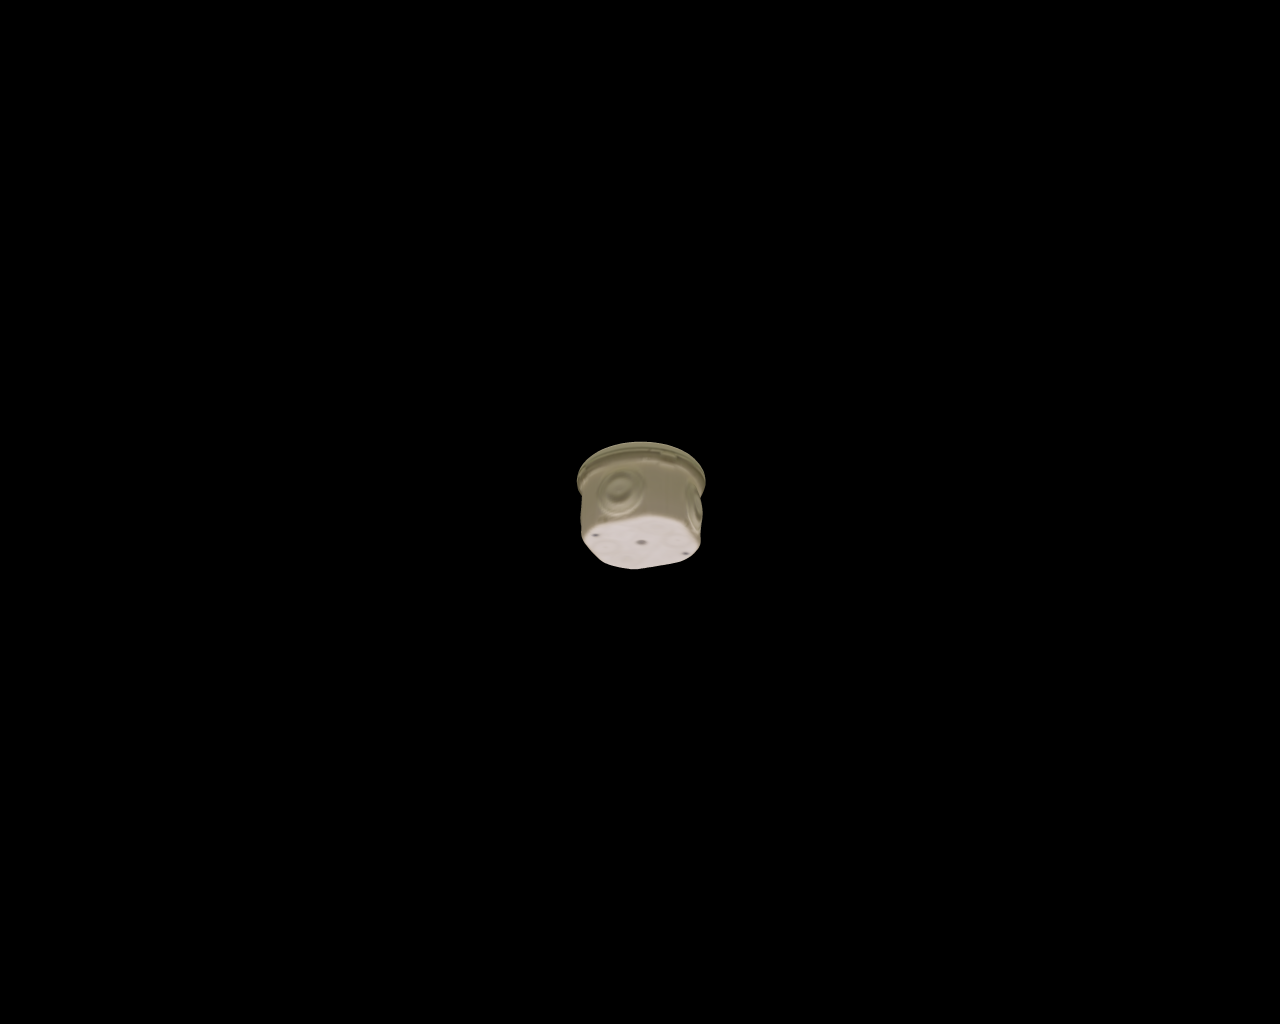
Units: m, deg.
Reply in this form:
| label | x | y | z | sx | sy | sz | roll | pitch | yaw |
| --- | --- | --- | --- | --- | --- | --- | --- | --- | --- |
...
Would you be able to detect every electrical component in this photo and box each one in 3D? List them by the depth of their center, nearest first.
| label | x | y | z | sx | sy | sz | roll | pitch | yaw |
| --- | --- | --- | --- | --- | --- | --- | --- | --- | --- |
| electrical component | 0.001 | -0.003 | 0.650 | 0.080 | 0.051 | 0.080 | 0 | -30 | 0 |
